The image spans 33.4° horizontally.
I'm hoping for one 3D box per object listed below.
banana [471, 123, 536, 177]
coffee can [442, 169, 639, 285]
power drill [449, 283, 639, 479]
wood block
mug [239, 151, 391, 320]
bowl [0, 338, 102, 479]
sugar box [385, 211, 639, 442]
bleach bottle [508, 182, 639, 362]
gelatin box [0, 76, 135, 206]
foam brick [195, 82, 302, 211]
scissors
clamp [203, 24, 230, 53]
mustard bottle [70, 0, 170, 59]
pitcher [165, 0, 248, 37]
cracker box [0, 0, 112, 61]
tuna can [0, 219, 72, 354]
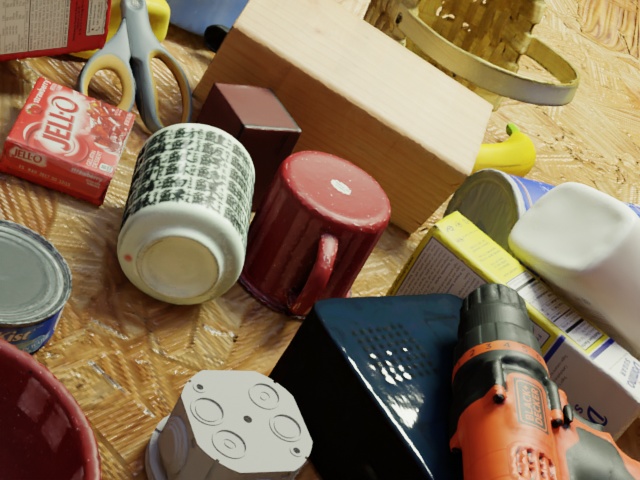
[{"bbox_3d":[0.141,-0.075,0.969,0.197,0.037,0.070,-9,30,-45],"label":"banana"},{"bbox_3d":[0.176,0.009,0.815,0.140,0.103,0.103,11,37,-26],"label":"coffee can"},{"bbox_3d":[0.157,0.112,0.580,0.187,0.057,0.184,22,35,-10],"label":"power drill"},{"bbox_3d":[0.019,-0.108,0.831,0.206,0.091,0.090,32,49,-8],"label":"wood block"},{"bbox_3d":[-0.005,0.001,0.713,0.093,0.082,0.117,22,33,-11],"label":"mug"},{"bbox_3d":[-0.181,0.107,0.464,0.162,0.055,0.162,20,34,-14],"label":"bowl"},{"bbox_3d":[0.126,0.072,0.704,0.176,0.093,0.048,41,36,17],"label":"sugar box"},{"bbox_3d":[0.237,0.073,0.745,0.250,0.068,0.103,47,-3,-26],"label":"bleach bottle"},{"bbox_3d":[-0.171,-0.069,0.730,0.073,0.030,0.089,21,34,-11],"label":"gelatin box"},{"bbox_3d":[-0.059,-0.065,0.767,0.052,0.078,0.051,-1,42,-40],"label":"foam brick"},{"bbox_3d":[-0.156,-0.167,0.805,0.096,0.016,0.202,-18,84,-30],"label":"scissors"},{"bbox_3d":[-0.024,-0.118,0.900,0.171,0.039,0.120,18,46,-12],"label":"clamp"},{"bbox_3d":[-0.207,-0.228,0.891,0.096,0.058,0.192,-14,51,-31],"label":"mustard bottle"},{"bbox_3d":[-0.061,-0.302,0.932,0.145,0.243,0.149,42,29,22],"label":"pitcher"},{"bbox_3d":[-0.275,-0.190,0.746,0.213,0.072,0.164,-13,49,-28],"label":"cracker box"},{"bbox_3d":[-0.183,0.027,0.590,0.086,0.034,0.086,20,34,-14],"label":"tuna can"}]
